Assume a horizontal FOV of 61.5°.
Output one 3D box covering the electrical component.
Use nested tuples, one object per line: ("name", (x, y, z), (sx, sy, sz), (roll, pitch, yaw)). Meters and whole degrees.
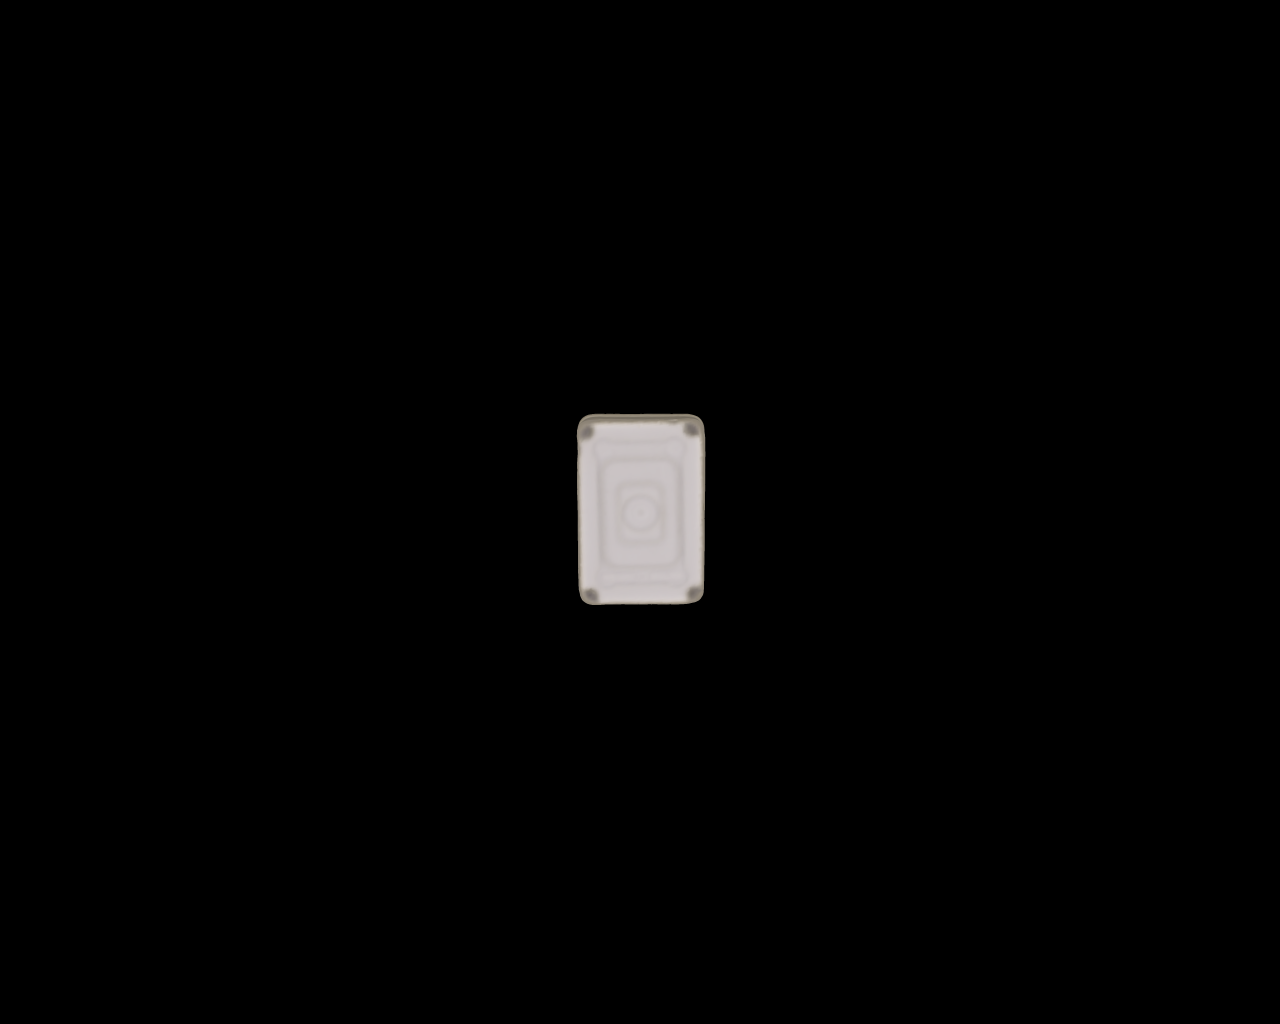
("electrical component", (0.001, -0.003, 0.650), (0.078, 0.113, 0.057), (0, 8, 0))
